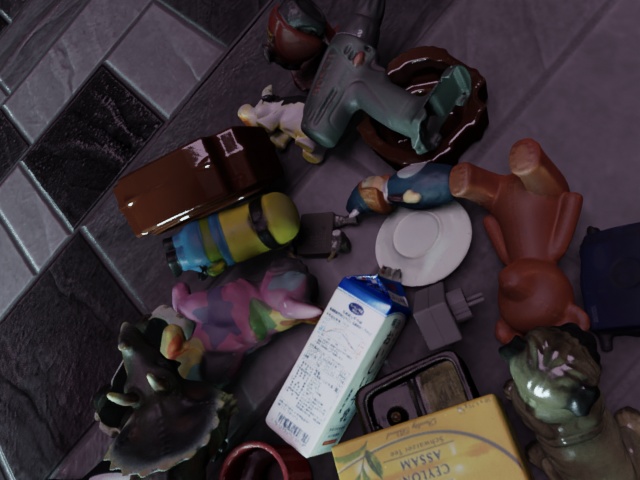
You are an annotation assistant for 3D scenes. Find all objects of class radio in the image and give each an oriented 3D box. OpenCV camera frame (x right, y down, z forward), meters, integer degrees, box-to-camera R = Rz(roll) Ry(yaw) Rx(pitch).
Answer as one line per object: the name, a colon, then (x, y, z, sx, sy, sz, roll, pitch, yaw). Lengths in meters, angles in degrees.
radio: (0.131, 0.247, 0.573, 0.131, 0.073, 0.230, -25, 63, 15)

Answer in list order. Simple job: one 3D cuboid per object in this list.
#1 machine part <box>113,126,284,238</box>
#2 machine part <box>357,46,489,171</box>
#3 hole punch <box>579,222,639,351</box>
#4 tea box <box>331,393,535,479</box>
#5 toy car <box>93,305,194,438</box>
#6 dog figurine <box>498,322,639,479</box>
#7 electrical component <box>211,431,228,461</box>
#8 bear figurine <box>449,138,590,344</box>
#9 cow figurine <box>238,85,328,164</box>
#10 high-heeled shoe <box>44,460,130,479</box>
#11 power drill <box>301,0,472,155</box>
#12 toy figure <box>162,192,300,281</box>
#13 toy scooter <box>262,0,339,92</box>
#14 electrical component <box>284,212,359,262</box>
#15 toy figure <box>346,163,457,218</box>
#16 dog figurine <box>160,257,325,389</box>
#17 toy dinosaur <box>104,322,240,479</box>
machine part: (-0.164, -0.081, 0.754, 0.201, 0.201, 0.087, -24, 95, 15)
machine part: (0.140, -0.172, 0.734, 0.179, 0.056, 0.179, -8, 70, 23)
hole punch: (0.331, 0.040, 0.552, 0.116, 0.092, 0.142, -6, 73, 27)
tea box: (0.108, 0.220, 0.514, 0.170, 0.068, 0.098, -25, 63, 14)
toy car: (-0.258, 0.192, 0.784, 0.074, 0.056, 0.201, 26, 85, 23)
dog figurine: (0.234, 0.170, 0.488, 0.121, 0.190, 0.172, -38, 62, 8)
electrical component: (-0.153, 0.264, 0.718, 0.063, 0.021, 0.094, 18, 98, 20)
bear figurine: (0.220, 0.010, 0.594, 0.120, 0.132, 0.196, -15, 58, 50)
cow figurine: (-0.046, -0.189, 0.818, 0.168, 0.068, 0.098, 29, 79, 27)
high-heeled shoe: (-0.341, 0.322, 0.749, 0.249, 0.086, 0.145, 6, 86, 13)
power drill: (0.086, -0.213, 0.696, 0.208, 0.086, 0.232, 30, 90, 26)
toy figure: (-0.113, -0.004, 0.699, 0.180, 0.089, 0.082, -18, 102, -7)
toy scooter: (-0.021, -0.279, 0.795, 0.135, 0.184, 0.075, -39, 67, 36)
electrical component: (-0.003, -0.003, 0.743, 0.102, 0.045, 0.078, 3, 74, 25)
toy figure: (0.100, -0.063, 0.693, 0.155, 0.064, 0.057, -7, 84, 32)
dog figurine: (-0.089, 0.118, 0.705, 0.219, 0.108, 0.191, -2, 70, 21)
toy dinosaur: (-0.180, 0.299, 0.600, 0.131, 0.192, 0.404, 8, 92, 3)
